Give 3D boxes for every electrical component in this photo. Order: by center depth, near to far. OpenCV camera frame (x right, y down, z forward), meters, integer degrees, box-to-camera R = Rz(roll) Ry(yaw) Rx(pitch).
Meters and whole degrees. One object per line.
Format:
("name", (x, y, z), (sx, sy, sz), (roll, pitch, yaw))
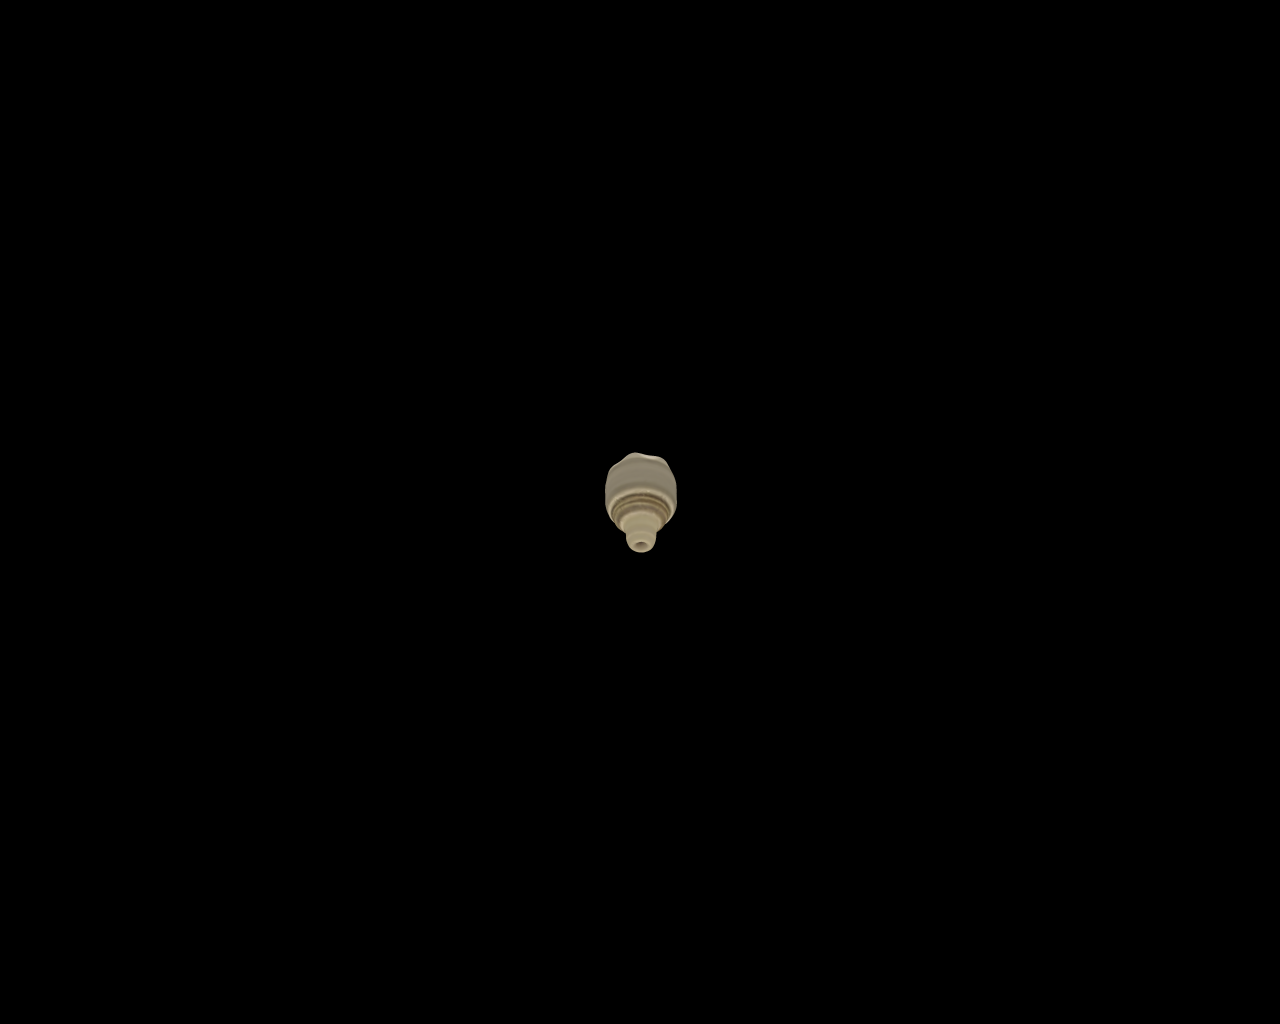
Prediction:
("electrical component", (0.001, -0.003, 0.650), (0.043, 0.062, 0.043), (0, -40, 0))
